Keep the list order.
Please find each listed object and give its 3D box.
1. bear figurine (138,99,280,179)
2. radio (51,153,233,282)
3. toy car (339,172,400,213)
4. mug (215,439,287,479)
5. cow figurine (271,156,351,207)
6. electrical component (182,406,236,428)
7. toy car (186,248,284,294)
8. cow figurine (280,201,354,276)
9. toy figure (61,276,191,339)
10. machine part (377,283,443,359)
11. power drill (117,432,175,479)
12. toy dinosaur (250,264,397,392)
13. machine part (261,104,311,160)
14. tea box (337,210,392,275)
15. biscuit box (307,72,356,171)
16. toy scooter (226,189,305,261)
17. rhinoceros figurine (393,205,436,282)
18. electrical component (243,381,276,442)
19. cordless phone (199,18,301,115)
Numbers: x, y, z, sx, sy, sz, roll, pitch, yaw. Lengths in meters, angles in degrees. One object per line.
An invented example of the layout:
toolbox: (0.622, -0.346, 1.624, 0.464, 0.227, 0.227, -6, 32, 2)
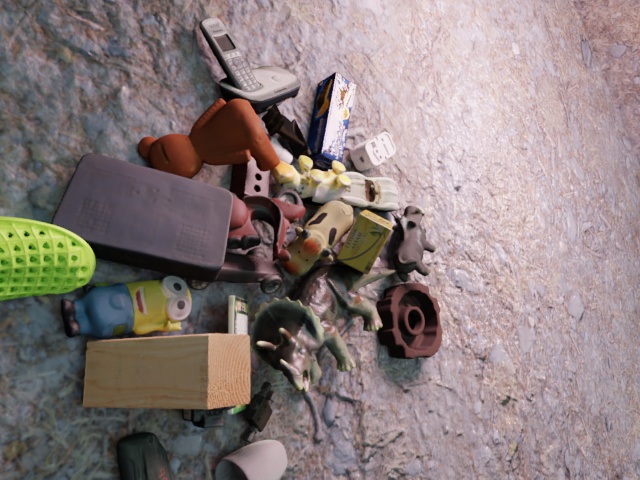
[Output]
bear figurine: (-0.181, -0.143, 0.879, 0.120, 0.196, 0.132, 59, 2, 16)
radio: (-0.244, -0.030, 0.769, 0.229, 0.073, 0.131, 14, 68, -14)
toy car: (0.104, -0.101, 1.158, 0.201, 0.056, 0.073, 3, 79, -41)
mug: (-0.098, 0.376, 0.860, 0.107, 0.081, 0.109, -18, 89, -51)
cow figurine: (-0.030, -0.105, 1.027, 0.167, 0.098, 0.068, 2, 48, -35)
electrical component: (-0.171, 0.209, 0.804, 0.058, 0.115, 0.134, 5, 77, -28)
toy car: (-0.150, 0.048, 0.887, 0.202, 0.089, 0.053, 10, 119, -42)
cow figurine: (-0.002, -0.003, 0.989, 0.085, 0.127, 0.195, 44, 51, -1)
toy figure: (-0.272, 0.094, 0.768, 0.180, 0.089, 0.082, -9, 102, -33)
machine part: (0.196, 0.177, 1.179, 0.179, 0.056, 0.179, 11, 73, -39)
power drill: (-0.273, 0.386, 0.702, 0.207, 0.086, 0.232, -4, 81, -38)
toy dinosaur: (0.011, 0.121, 0.990, 0.192, 0.131, 0.405, 57, 43, -21)
machine part: (-0.058, -0.201, 1.014, 0.138, 0.039, 0.084, 28, 43, -61)
tea box: (0.089, 0.000, 1.034, 0.068, 0.169, 0.098, 27, 97, 6)
biscuit box: (0.021, -0.242, 1.111, 0.059, 0.063, 0.202, 24, 65, -34)
toy scooter: (-0.109, -0.019, 0.886, 0.184, 0.075, 0.135, -5, 58, -14)
rhinoceros figurine: (0.200, 0.004, 1.197, 0.112, 0.073, 0.190, 46, 41, -27)
electrical component: (-0.103, 0.286, 0.893, 0.094, 0.021, 0.063, -59, 151, -31)
cordless phone: (-0.134, -0.322, 0.982, 0.146, 0.089, 0.184, -35, 100, -40)
